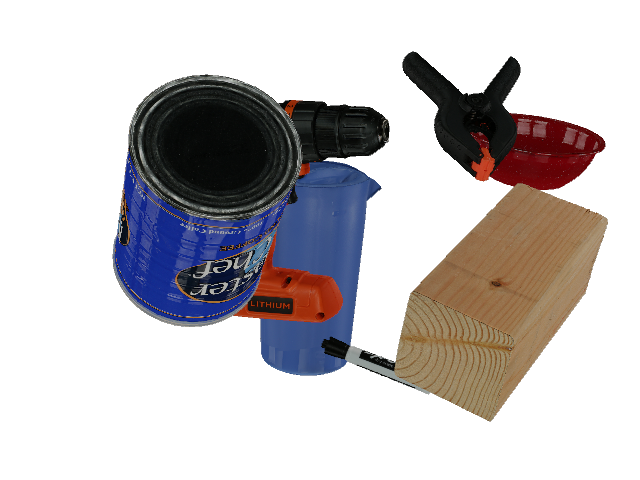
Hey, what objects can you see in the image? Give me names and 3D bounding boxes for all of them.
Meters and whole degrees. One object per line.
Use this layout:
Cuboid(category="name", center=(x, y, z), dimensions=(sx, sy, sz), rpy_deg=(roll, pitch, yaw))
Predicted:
Cuboid(category="clamp", center=(0.137, -0.129, 1.039), dimensions=(0.120, 0.039, 0.171), rpy_deg=(4, 45, 4))
Cuboid(category="power drill", center=(-0.025, -0.027, 0.908), dimensions=(0.185, 0.188, 0.057), rpy_deg=(3, 18, 24))
Cuboid(category="coffee can", center=(-0.075, -0.021, 0.676), dimensions=(0.102, 0.103, 0.140), rpy_deg=(0, -30, -15))
Cuboid(category="wood block", center=(0.155, 0.044, 0.895), dimensions=(0.091, 0.090, 0.205), rpy_deg=(25, 39, 23))
Cuboid(category="pitcher", center=(-0.024, 0.031, 1.258), dimensions=(0.149, 0.243, 0.144), rpy_deg=(11, 18, 23))
Cuboid(category="marker", center=(0.058, 0.126, 1.089), dimensions=(0.121, 0.020, 0.020), rpy_deg=(21, 4, 11))
Cuboid(category="bowl", center=(0.238, -0.098, 1.218), dimensions=(0.162, 0.055, 0.162), rpy_deg=(5, 22, -2))
